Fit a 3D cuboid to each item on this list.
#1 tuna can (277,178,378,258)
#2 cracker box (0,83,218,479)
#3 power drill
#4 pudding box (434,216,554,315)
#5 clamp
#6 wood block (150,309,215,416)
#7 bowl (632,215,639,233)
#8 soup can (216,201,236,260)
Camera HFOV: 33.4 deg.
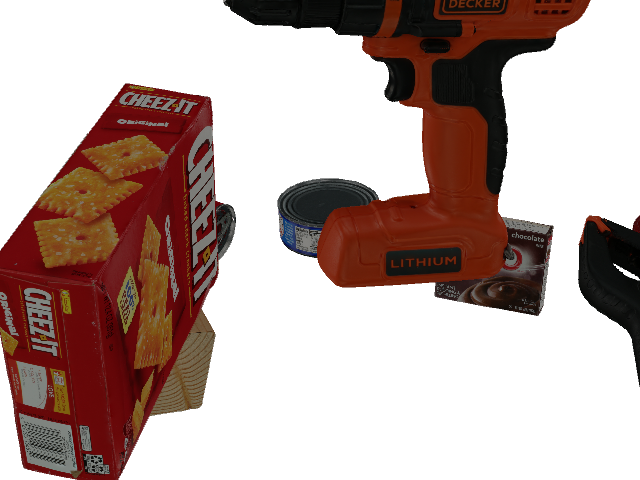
[{"bbox_3d":[0.007,-0.019,0.903,0.086,0.034,0.086,-2,29,1],"label":"tuna can"},{"bbox_3d":[-0.127,0.022,0.688,0.072,0.164,0.213,10,37,9],"label":"cracker box"},{"bbox_3d":[0.040,-0.067,0.552,0.184,0.188,0.057,-2,32,-9],"label":"power drill"},{"bbox_3d":[0.177,0.021,1.095,0.114,0.090,0.039,9,23,17],"label":"pudding box"},{"bbox_3d":[0.239,0.045,0.723,0.120,0.039,0.171,-3,45,-19],"label":"clamp"},{"bbox_3d":[-0.179,0.060,0.992,0.090,0.091,0.206,-5,35,-28],"label":"wood block"},{"bbox_3d":[0.417,0.016,1.148,0.162,0.055,0.162,-1,25,0],"label":"bowl"},{"bbox_3d":[-0.155,-0.022,1.195,0.102,0.068,0.068,18,7,22],"label":"soup can"}]
